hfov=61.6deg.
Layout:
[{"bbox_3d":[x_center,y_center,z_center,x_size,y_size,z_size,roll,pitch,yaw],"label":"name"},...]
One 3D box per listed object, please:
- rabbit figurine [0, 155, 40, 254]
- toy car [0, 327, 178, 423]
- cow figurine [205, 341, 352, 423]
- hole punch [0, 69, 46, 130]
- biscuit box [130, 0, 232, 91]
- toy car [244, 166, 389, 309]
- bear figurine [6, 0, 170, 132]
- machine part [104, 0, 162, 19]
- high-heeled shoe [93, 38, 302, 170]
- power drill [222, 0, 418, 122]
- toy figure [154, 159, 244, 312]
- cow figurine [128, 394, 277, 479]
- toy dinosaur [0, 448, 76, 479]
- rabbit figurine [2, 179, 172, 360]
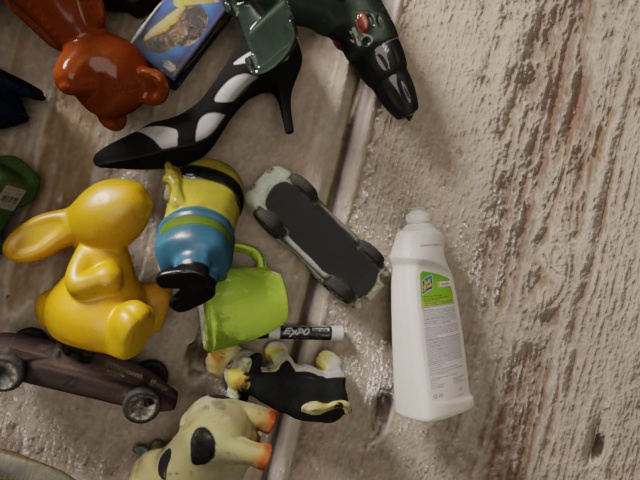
[{"bbox_3d":[-0.400,-0.054,0.516,0.170,0.159,0.121,30,97,3],"label":"rabbit figurine"},{"bbox_3d":[-0.250,0.140,0.577,0.202,0.089,0.053,17,94,-11],"label":"toy car"},{"bbox_3d":[-0.049,0.165,0.615,0.167,0.098,0.068,13,103,-12],"label":"cow figurine"},{"bbox_3d":[-0.356,-0.144,0.519,0.116,0.142,0.092,23,87,1],"label":"hole punch"},{"bbox_3d":[-0.124,-0.265,0.591,0.059,0.063,0.202,36,86,-13],"label":"biscuit box"},{"bbox_3d":[-0.001,-0.002,0.638,0.201,0.056,0.073,44,78,-12],"label":"toy car"},{"bbox_3d":[-0.245,-0.191,0.499,0.132,0.120,0.195,-45,116,-51],"label":"bear figurine"},{"bbox_3d":[-0.226,-0.327,0.569,0.179,0.056,0.179,-1,93,-11],"label":"machine part"},{"bbox_3d":[-0.136,-0.165,0.592,0.249,0.086,0.145,-14,87,-10],"label":"high-heeled shoe"},{"bbox_3d":[0.011,-0.225,0.574,0.207,0.086,0.232,-23,92,-40],"label":"power drill"},{"bbox_3d":[-0.124,-0.012,0.561,0.089,0.180,0.082,6,131,-15],"label":"toy figure"},{"bbox_3d":[-0.139,0.241,0.582,0.127,0.085,0.194,27,122,-8],"label":"cow figurine"},{"bbox_3d":[-0.442,0.226,0.540,0.472,0.105,0.198,6,100,-3],"label":"toy dinosaur"},{"bbox_3d":[-0.228,0.016,0.562,0.162,0.122,0.173,17,106,8],"label":"rabbit figurine"}]
